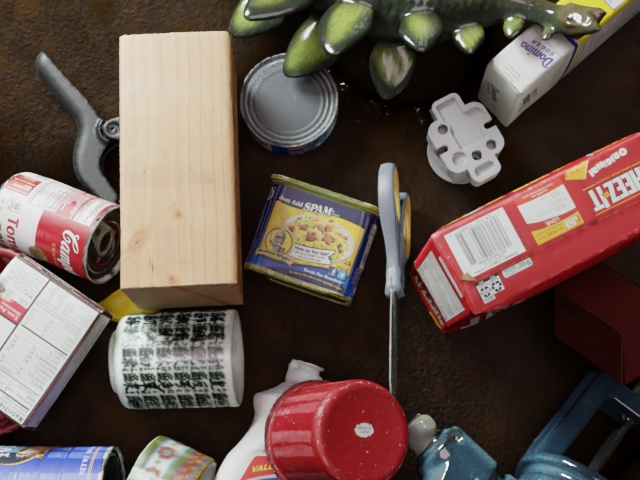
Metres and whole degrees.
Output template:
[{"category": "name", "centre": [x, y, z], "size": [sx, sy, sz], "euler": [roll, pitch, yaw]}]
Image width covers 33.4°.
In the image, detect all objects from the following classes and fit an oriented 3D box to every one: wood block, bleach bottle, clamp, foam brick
[{"category": "wood block", "centre": [-0.110, -0.055, 0.863], "size": [0.090, 0.091, 0.206], "euler": [-3, 76, -2]}, {"category": "bleach bottle", "centre": [-0.055, 0.217, 0.862], "size": [0.102, 0.068, 0.251], "euler": [19, 79, -4]}, {"category": "clamp", "centre": [-0.190, -0.098, 0.937], "size": [0.120, 0.039, 0.171], "euler": [-1, 78, 3]}, {"category": "foam brick", "centre": [0.226, 0.063, 0.826], "size": [0.051, 0.053, 0.078], "euler": [-24, 37, -20]}]

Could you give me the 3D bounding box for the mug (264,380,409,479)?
[{"category": "mug", "centre": [0.020, 0.160, 0.815], "size": [0.093, 0.082, 0.117], "euler": [-28, 92, -28]}]

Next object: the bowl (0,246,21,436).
[{"category": "bowl", "centre": [-0.282, 0.087, 0.897], "size": [0.162, 0.055, 0.162], "euler": [0, 79, 2]}]

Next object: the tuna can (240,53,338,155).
[{"category": "tuna can", "centre": [-0.026, -0.118, 0.938], "size": [0.086, 0.034, 0.086], "euler": [0, 79, 2]}]

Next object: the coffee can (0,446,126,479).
[{"category": "coffee can", "centre": [-0.233, 0.215, 0.848], "size": [0.140, 0.103, 0.103], "euler": [0, 79, 2]}]

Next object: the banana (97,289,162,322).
[{"category": "banana", "centre": [-0.126, 0.002, 0.917], "size": [0.069, 0.037, 0.197], "euler": [38, 83, 8]}]

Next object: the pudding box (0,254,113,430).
[{"category": "pudding box", "centre": [-0.234, 0.080, 0.848], "size": [0.090, 0.039, 0.113], "euler": [33, 84, 6]}]

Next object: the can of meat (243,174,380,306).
[{"category": "can of meat", "centre": [-0.006, 0.001, 0.904], "size": [0.102, 0.057, 0.084], "euler": [18, 83, 6]}]

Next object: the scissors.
[{"category": "scissors", "centre": [0.056, 0.017, 0.845], "size": [0.016, 0.096, 0.201], "euler": [-6, 38, 13]}]

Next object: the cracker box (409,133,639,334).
[{"category": "cracker box", "centre": [0.162, 0.005, 0.818], "size": [0.164, 0.214, 0.072], "euler": [-27, 82, -3]}]

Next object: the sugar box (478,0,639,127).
[{"category": "sugar box", "centre": [0.215, -0.179, 0.913], "size": [0.176, 0.093, 0.048], "euler": [-38, 80, -6]}]

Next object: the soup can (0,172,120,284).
[{"category": "soup can", "centre": [-0.217, -0.012, 0.897], "size": [0.102, 0.068, 0.068], "euler": [20, 80, 19]}]
